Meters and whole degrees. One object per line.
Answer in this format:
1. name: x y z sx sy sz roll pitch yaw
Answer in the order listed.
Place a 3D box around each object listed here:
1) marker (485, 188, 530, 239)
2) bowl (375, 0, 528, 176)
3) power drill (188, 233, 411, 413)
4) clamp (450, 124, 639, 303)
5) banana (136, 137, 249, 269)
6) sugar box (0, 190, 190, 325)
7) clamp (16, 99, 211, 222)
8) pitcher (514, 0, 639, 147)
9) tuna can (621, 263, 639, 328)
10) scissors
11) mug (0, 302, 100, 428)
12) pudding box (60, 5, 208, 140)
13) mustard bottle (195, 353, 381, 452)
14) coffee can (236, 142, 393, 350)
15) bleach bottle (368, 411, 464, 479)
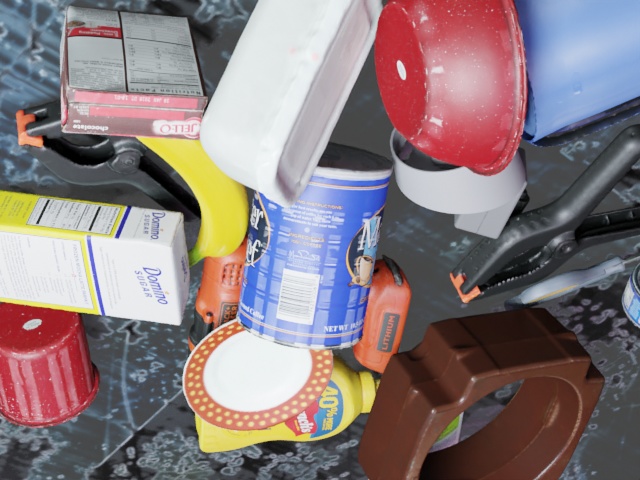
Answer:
1. marker: 0.158 0.001 0.959 0.020 0.020 0.121 6 132 -19
2. bowl: 0.078 -0.118 0.720 0.055 0.162 0.162 -12 136 -16
3. power drill: -0.022 0.080 0.945 0.187 0.057 0.184 1 120 -18
4. clamp: 0.215 -0.005 0.935 0.210 0.036 0.164 -35 144 16
5. banana: -0.093 -0.041 0.800 0.069 0.037 0.198 -20 141 -5
6. sugar box: -0.192 0.012 0.830 0.176 0.048 0.093 6 136 3
7. clamp: -0.145 -0.063 0.810 0.171 0.039 0.120 3 127 -20
8. pitcher: 0.234 -0.162 0.750 0.243 0.149 0.145 -19 94 0
9. tuna can: 0.332 0.055 1.009 0.086 0.086 0.034 -3 133 -11
10. scissors: 0.264 0.025 0.985 0.202 0.016 0.096 -24 169 11
11. mug: -0.249 0.095 0.911 0.117 0.093 0.081 17 132 20
12. pudding box: -0.126 -0.112 0.712 0.090 0.113 0.039 3 130 -16
13. mustard bottle: -0.023 0.153 1.033 0.191 0.058 0.096 -4 120 -12
14. coffee can: -0.005 0.001 0.825 0.102 0.103 0.140 4 106 -18
15. bleach bottle: 0.109 0.189 1.093 0.102 0.068 0.251 -27 140 -40
